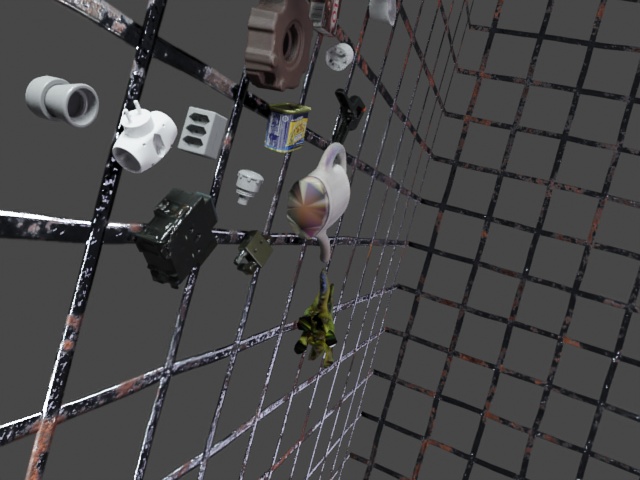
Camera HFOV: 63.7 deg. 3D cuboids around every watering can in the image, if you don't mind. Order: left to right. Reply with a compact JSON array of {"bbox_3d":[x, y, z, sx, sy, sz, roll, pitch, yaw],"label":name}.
[{"bbox_3d":[0.004,-0.064,1.265,0.228,0.104,0.341,-37,140,-58],"label":"watering can"}]

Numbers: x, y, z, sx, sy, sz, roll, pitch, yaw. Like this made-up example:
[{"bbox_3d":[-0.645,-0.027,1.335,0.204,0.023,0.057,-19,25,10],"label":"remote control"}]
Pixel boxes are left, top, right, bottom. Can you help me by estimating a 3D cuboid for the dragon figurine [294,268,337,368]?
[{"bbox_3d":[0.005,0.219,1.561,0.247,0.122,0.403,-74,174,-66],"label":"dragon figurine"}]
